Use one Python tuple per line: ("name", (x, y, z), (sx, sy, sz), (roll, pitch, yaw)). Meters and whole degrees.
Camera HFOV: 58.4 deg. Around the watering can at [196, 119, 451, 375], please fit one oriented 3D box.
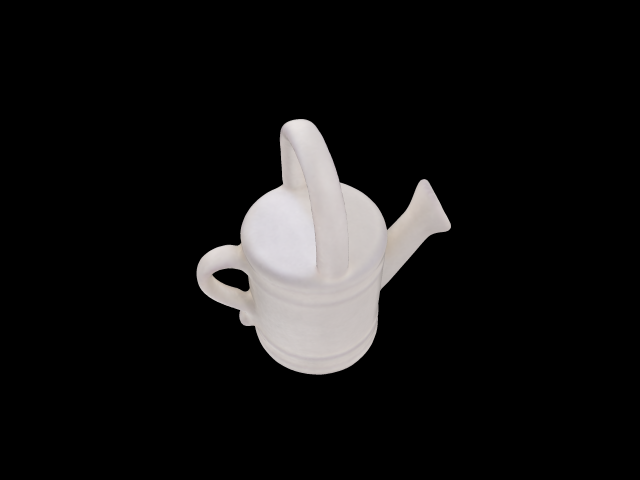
("watering can", (0.003, 0.000, 0.401), (0.173, 0.194, 0.100), (-30, 55, -23))
